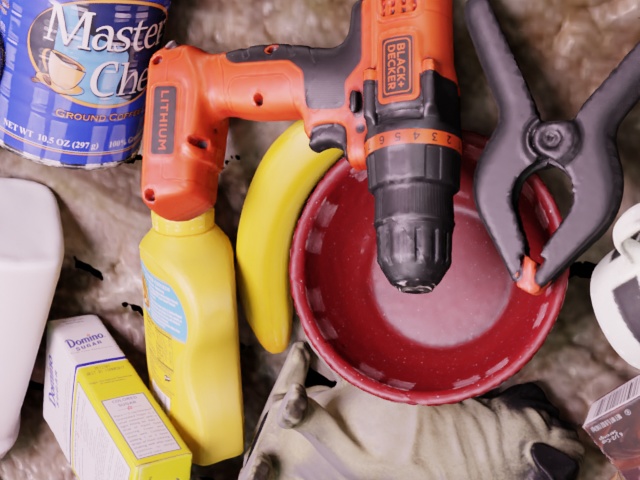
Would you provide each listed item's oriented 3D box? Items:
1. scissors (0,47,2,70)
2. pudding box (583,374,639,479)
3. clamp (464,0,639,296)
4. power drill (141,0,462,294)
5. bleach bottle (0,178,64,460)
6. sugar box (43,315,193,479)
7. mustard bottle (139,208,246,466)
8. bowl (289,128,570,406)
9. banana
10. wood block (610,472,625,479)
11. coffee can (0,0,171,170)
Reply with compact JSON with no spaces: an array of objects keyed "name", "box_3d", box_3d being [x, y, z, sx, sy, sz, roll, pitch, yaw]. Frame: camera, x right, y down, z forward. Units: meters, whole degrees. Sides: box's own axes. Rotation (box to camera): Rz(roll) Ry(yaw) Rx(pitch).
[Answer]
[{"name":"scissors","box_3d":[-0.243,-0.073,0.668,0.096,0.016,0.202,30,122,23]},{"name":"pudding box","box_3d":[0.229,0.112,0.630,0.114,0.039,0.090,-37,94,31]},{"name":"clamp","box_3d":[0.118,-0.059,0.576,0.120,0.039,0.171,18,87,26]},{"name":"power drill","box_3d":[-0.010,-0.056,0.610,0.188,0.057,0.184,-5,74,23]},{"name":"bleach bottle","box_3d":[-0.247,0.081,0.806,0.068,0.102,0.251,3,130,-24]},{"name":"sugar box","box_3d":[-0.147,0.136,0.751,0.176,0.048,0.093,46,134,48]},{"name":"mustard bottle","box_3d":[-0.088,0.049,0.720,0.096,0.058,0.192,35,132,56]},{"name":"bowl","box_3d":[0.066,0.017,0.629,0.162,0.055,0.162,-3,79,17]},{"name":"banana","box_3d":[-0.018,-0.012,0.687,0.070,0.037,0.198,32,121,9]},{"name":"wood block","box_3d":[0.164,0.262,0.694,0.090,0.090,0.206,36,121,6]},{"name":"coffee can","box_3d":[-0.147,-0.129,0.656,0.103,0.102,0.140,25,120,12]}]
